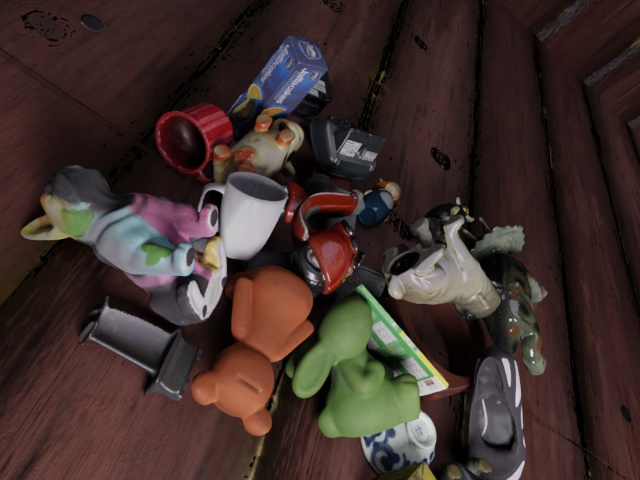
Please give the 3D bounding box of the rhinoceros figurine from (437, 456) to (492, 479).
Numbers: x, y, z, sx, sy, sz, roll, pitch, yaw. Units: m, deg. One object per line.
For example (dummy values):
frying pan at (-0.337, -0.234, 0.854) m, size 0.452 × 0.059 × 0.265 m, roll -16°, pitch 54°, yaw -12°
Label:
rhinoceros figurine at (0.212, 0.391, 0.724) m, size 0.073 × 0.112 × 0.190 m, roll 0°, pitch 47°, yaw -22°

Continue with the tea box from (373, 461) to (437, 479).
tea box at (0.129, 0.375, 0.666) m, size 0.068 × 0.098 × 0.169 m, roll -24°, pitch 79°, yaw -47°

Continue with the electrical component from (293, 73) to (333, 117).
electrical component at (-0.038, -0.309, 1.064) m, size 0.115 × 0.058 × 0.134 m, roll 16°, pitch 51°, yaw -30°

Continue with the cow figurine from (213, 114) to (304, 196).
cow figurine at (-0.089, -0.127, 0.840) m, size 0.085 × 0.127 × 0.195 m, roll 36°, pitch 52°, yaw 7°

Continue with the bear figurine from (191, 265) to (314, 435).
bear figurine at (-0.084, 0.133, 0.672) m, size 0.120 × 0.132 × 0.196 m, roll 32°, pitch 62°, yaw -15°

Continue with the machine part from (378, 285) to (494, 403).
machine part at (0.183, 0.155, 0.886) m, size 0.201 × 0.087 × 0.201 m, roll 0°, pitch 59°, yaw -41°

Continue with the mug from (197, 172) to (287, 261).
mug at (-0.109, -0.028, 0.716) m, size 0.109 × 0.107 × 0.081 m, roll 9°, pitch 28°, yaw -23°

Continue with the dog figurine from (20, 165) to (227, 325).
dog figurine at (-0.231, 0.004, 0.639) m, size 0.219 × 0.191 × 0.108 m, roll 13°, pitch 47°, yaw 11°

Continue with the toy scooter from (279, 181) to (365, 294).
toy scooter at (0.010, -0.015, 0.763) m, size 0.135 × 0.075 × 0.184 m, roll -14°, pitch 64°, yaw -21°

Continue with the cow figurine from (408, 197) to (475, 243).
cow figurine at (0.262, -0.045, 1.095) m, size 0.167 × 0.098 × 0.068 m, roll -23°, pitch 70°, yaw -47°

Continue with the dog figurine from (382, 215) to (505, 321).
dog figurine at (0.194, 0.078, 0.828) m, size 0.172 × 0.121 × 0.190 m, roll -41°, pitch 110°, yaw -16°

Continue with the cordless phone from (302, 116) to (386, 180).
cordless phone at (0.012, -0.191, 0.973) m, size 0.146 × 0.088 × 0.184 m, roll 2°, pitch 32°, yaw -50°

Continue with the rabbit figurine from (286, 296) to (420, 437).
rabbit figurine at (0.034, 0.163, 0.719) m, size 0.159 × 0.121 × 0.170 m, roll -14°, pitch 94°, yaw -10°

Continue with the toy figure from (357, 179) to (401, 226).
toy figure at (0.121, -0.076, 1.030) m, size 0.154 × 0.058 × 0.064 m, roll -46°, pitch 132°, yaw -50°

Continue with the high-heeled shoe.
high-heeled shoe at (0.250, 0.282, 0.778) m, size 0.145 × 0.086 × 0.248 m, roll 41°, pitch 54°, yaw -60°

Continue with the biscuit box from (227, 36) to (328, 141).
biscuit box at (-0.073, -0.237, 0.869) m, size 0.063 × 0.202 × 0.059 m, roll -1°, pitch 63°, yaw -40°

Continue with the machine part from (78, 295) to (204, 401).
machine part at (-0.204, 0.123, 0.613) m, size 0.139 × 0.039 × 0.084 m, roll 37°, pitch 48°, yaw -16°

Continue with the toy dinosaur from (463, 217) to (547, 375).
toy dinosaur at (0.338, 0.110, 0.984) m, size 0.192 × 0.131 × 0.405 m, roll 54°, pitch 29°, yaw -25°

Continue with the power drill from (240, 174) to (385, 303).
power drill at (-0.002, -0.003, 0.842) m, size 0.232 × 0.086 × 0.207 m, roll 21°, pitch 48°, yaw -19°
